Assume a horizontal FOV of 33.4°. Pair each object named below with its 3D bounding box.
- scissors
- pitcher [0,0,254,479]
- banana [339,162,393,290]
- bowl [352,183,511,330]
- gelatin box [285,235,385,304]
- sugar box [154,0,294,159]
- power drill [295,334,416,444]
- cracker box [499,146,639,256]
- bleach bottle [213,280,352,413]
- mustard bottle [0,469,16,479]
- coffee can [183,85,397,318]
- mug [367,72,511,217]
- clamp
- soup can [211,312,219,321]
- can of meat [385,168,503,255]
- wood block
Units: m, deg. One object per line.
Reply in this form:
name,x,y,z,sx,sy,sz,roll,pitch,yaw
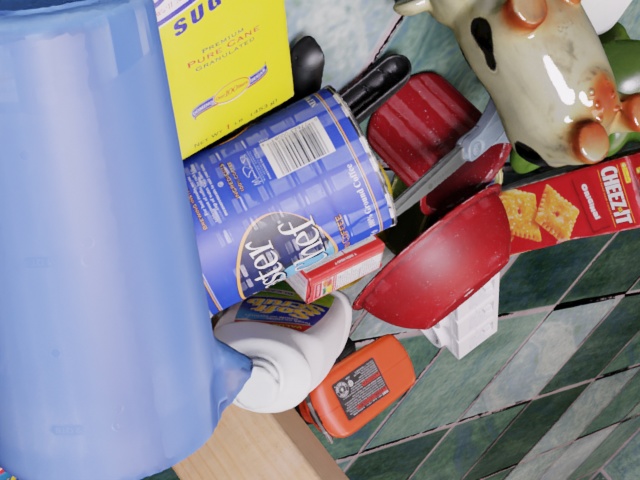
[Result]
scissors,0.114,-0.087,0.768,0.201,0.016,0.096,-27,130,-34
pitcher,-0.135,-0.005,0.542,0.149,0.145,0.243,-31,126,-45
banana,0.031,-0.012,0.920,0.069,0.037,0.198,-25,149,-31
bowl,0.105,0.025,0.888,0.162,0.055,0.162,-38,169,-9
gelatin box,-0.006,0.001,0.832,0.073,0.089,0.030,-25,141,-28
sugar box,-0.067,-0.130,0.605,0.093,0.048,0.176,-33,153,-16
power drill,0.003,0.133,0.988,0.184,0.057,0.188,-33,-173,-33
cracker box,0.265,-0.042,1.029,0.163,0.072,0.214,-18,-178,-37
bleach bottle,-0.028,0.080,0.789,0.251,0.102,0.068,-75,179,-83
mustard bottle,-0.237,0.140,0.770,0.096,0.058,0.192,-30,155,-49
coffee can,-0.035,-0.024,0.691,0.140,0.103,0.103,-26,152,-4
mug,0.100,-0.081,0.856,0.117,0.081,0.093,-13,142,-42
clamp,-0.003,-0.075,0.779,0.120,0.039,0.172,-4,138,-41
soup can,-0.102,0.035,0.780,0.102,0.068,0.068,-46,153,9
can of meat,0.106,-0.034,0.965,0.083,0.057,0.102,-23,148,-30
wood block,-0.067,0.159,0.857,0.090,0.206,0.090,-44,153,5
